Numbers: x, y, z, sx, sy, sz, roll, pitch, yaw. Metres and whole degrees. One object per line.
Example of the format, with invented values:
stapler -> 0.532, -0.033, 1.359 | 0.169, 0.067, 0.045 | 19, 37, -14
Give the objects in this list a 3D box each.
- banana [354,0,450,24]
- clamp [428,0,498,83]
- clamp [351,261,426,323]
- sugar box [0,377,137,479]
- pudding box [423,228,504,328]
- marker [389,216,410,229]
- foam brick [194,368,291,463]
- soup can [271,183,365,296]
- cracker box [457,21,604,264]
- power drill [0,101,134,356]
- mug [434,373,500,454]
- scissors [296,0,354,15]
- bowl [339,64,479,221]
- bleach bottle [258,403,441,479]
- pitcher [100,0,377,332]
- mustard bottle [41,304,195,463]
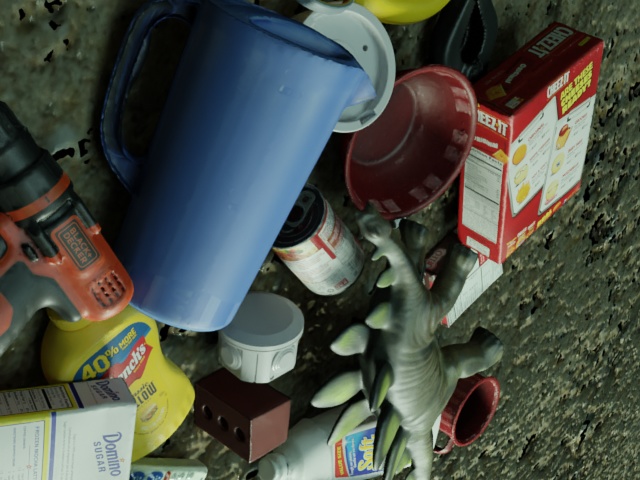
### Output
banana -> 0.071, -0.230, 0.970 | 0.197, 0.037, 0.069 | -22, 110, -43
clamp -> 0.137, -0.166, 1.085 | 0.164, 0.036, 0.210 | -38, 141, -30
clamp -> 0.079, 0.107, 1.183 | 0.120, 0.039, 0.171 | -36, 136, -31
sugar box -> -0.229, 0.158, 0.792 | 0.175, 0.048, 0.093 | -4, 117, -30
pudding box -> 0.166, 0.034, 1.245 | 0.113, 0.039, 0.090 | -40, 139, -26
marker -> 0.114, -0.052, 1.143 | 0.121, 0.020, 0.020 | -39, 138, -28
foam brick -> -0.073, 0.161, 1.000 | 0.051, 0.078, 0.053 | -24, 129, -42
soup can -> -0.006, 0.001, 0.989 | 0.068, 0.069, 0.102 | -55, 143, -11
cracker box -> 0.223, -0.104, 1.156 | 0.164, 0.072, 0.214 | -39, 144, -29
power drill -> -0.236, 0.021, 0.712 | 0.187, 0.057, 0.184 | -41, 118, -20
mug -> 0.154, 0.202, 1.298 | 0.093, 0.082, 0.117 | 9, 104, -53
scissors -> -0.051, -0.238, 0.820 | 0.201, 0.016, 0.096 | 21, 61, -34
bowl -> 0.074, -0.101, 1.020 | 0.161, 0.055, 0.162 | -22, 131, -28
bleach bottle -> 0.030, 0.230, 1.184 | 0.250, 0.068, 0.103 | -9, 119, -45
pitcher -> -0.082, -0.060, 0.811 | 0.144, 0.149, 0.243 | -2, 122, -58
mustard bottle -> -0.170, 0.096, 0.858 | 0.096, 0.058, 0.191 | -40, 138, -20
